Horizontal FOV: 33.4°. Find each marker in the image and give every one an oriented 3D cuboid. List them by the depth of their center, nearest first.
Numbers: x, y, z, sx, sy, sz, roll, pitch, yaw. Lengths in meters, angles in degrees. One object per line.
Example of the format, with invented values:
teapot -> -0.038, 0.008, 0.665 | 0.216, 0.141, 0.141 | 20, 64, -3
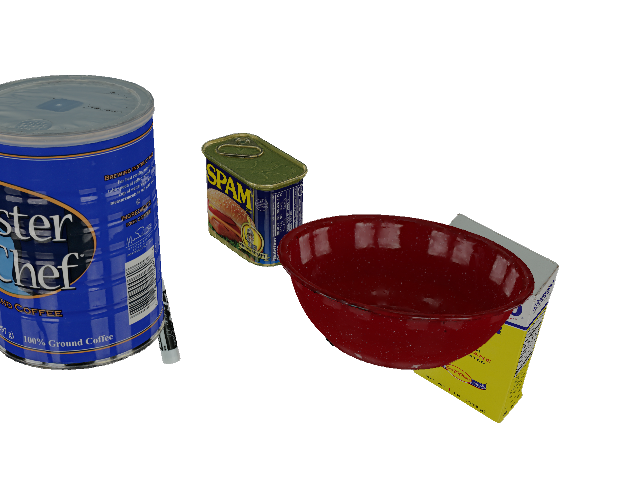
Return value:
marker -> -0.166, 0.070, 1.110 | 0.020, 0.121, 0.020 | -9, 16, 2

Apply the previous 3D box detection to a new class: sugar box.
sugar box -> 0.131, 0.068, 0.880 | 0.093, 0.176, 0.048 | 29, 55, 23

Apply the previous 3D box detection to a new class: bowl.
bowl -> 0.050, 0.037, 0.677 | 0.162, 0.055, 0.162 | 6, 21, -2

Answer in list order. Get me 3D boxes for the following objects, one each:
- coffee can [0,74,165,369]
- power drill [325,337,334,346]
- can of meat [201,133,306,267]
coffee can -> -0.143, -0.013, 0.609 | 0.103, 0.140, 0.103 | 1, 26, 0
power drill -> 0.088, 0.062, 1.223 | 0.187, 0.057, 0.184 | -2, 28, -1
can of meat -> -0.058, -0.035, 0.928 | 0.057, 0.084, 0.102 | -21, 37, -32
